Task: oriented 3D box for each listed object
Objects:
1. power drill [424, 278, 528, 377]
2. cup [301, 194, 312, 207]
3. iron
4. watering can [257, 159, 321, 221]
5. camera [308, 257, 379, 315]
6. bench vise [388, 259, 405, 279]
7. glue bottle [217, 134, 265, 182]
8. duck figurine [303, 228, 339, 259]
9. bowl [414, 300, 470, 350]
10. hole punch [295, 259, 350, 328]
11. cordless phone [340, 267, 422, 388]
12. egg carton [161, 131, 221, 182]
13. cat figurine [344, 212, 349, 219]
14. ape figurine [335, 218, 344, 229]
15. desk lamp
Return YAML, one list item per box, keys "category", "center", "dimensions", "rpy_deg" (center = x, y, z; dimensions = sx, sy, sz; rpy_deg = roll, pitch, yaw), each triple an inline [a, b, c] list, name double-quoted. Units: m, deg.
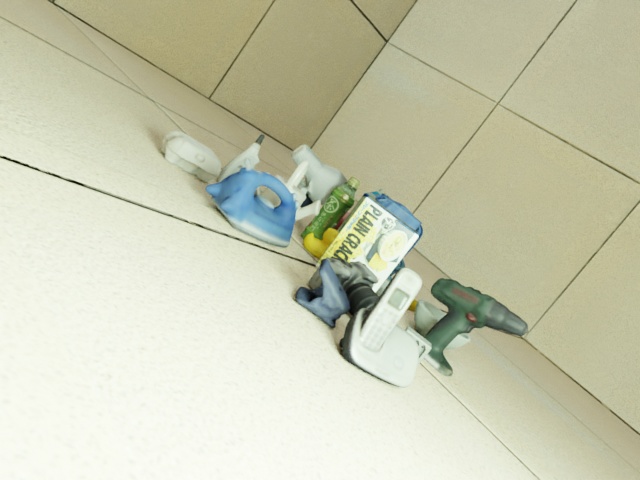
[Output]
- category: "power drill"
  center: [0.325, 0.204, 1.312]
  dimensions: [0.229, 0.208, 0.076]
  rpy_deg: [42, 11, 29]
- category: "cup"
  center: [-0.076, -0.120, 1.776]
  dimensions: [0.091, 0.095, 0.118]
  rpy_deg: [41, 10, 24]
- category: "iron"
  center: [-0.121, -0.080, 1.287]
  dimensions: [0.259, 0.141, 0.118]
  rpy_deg: [26, 14, -47]
- category: "watering can"
  center: [-0.078, -0.119, 1.466]
  dimensions: [0.173, 0.194, 0.100]
  rpy_deg: [33, 10, -20]
- category: "camera"
  center: [0.073, 0.107, 1.209]
  dimensions: [0.144, 0.100, 0.136]
  rpy_deg: [28, 13, -40]
- category: "bench vise"
  center: [0.205, 0.013, 1.764]
  dimensions: [0.122, 0.219, 0.206]
  rpy_deg: [28, 13, -42]
- category: "glue bottle"
  center: [-0.198, -0.208, 1.526]
  dimensions: [0.078, 0.173, 0.037]
  rpy_deg: [30, 12, -36]
- category: "duck figurine"
  center: [0.014, 0.005, 1.523]
  dimensions: [0.105, 0.086, 0.077]
  rpy_deg: [33, 10, -19]
- category: "bowl"
  center: [0.305, 0.234, 1.499]
  dimensions: [0.167, 0.074, 0.167]
  rpy_deg: [36, 10, -7]
- category: "hole punch"
  center: [0.018, 0.098, 1.084]
  dimensions: [0.101, 0.091, 0.108]
  rpy_deg: [36, 10, -4]
- category: "cordless phone"
  center: [0.134, 0.148, 0.975]
  dimensions: [0.148, 0.185, 0.094]
  rpy_deg: [32, 10, -25]
- category: "egg carton"
  center: [-0.316, -0.207, 1.413]
  dimensions: [0.151, 0.069, 0.107]
  rpy_deg: [29, 12, -37]
- category: "cat figurine"
  center: [0.081, -0.049, 1.925]
  dimensions: [0.067, 0.117, 0.127]
  rpy_deg: [34, 10, -17]
- category: "ape figurine"
  center: [0.038, -0.037, 1.789]
  dimensions: [0.076, 0.092, 0.077]
  rpy_deg: [27, 13, -44]
- category: "desk lamp"
  center: [-0.054, -0.157, 1.671]
  dimensions: [0.204, 0.213, 0.117]
  rpy_deg: [32, 10, -25]
